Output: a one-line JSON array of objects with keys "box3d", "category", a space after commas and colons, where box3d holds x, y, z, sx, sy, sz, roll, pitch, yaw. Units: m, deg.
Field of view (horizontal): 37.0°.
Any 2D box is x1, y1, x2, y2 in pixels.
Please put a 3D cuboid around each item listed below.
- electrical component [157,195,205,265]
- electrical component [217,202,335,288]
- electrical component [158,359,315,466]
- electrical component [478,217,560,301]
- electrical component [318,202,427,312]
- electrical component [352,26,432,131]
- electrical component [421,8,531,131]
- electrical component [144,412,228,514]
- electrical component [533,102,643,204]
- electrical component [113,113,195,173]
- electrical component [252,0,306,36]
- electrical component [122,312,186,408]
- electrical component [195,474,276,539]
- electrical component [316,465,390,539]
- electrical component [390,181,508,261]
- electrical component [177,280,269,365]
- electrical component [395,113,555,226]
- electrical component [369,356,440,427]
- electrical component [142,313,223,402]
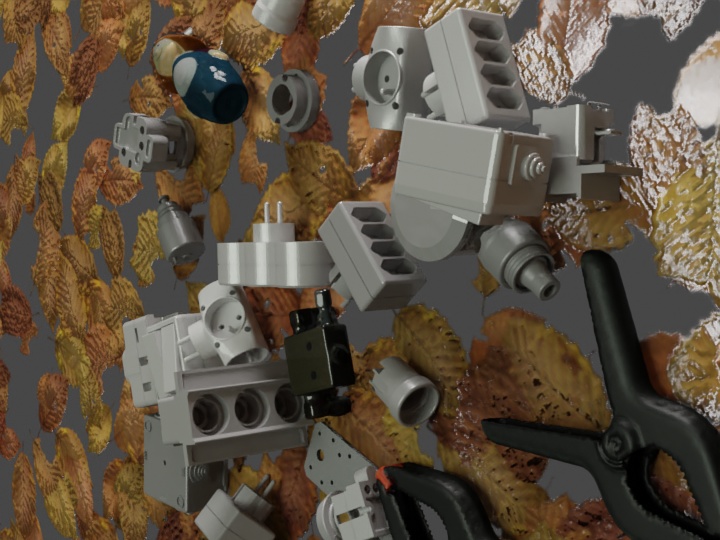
[{"box3d": [-0.184, -0.041, 1.078, 0.040, 0.040, 0.078, -48, 58, 39], "category": "electrical component"}, {"box3d": [-0.076, -0.023, 0.945, 0.138, 0.052, 0.073, 1, 93, 49], "category": "electrical component"}, {"box3d": [-0.109, 0.123, 0.940, 0.063, 0.121, 0.078, -17, 79, 51], "category": "electrical component"}, {"box3d": [0.112, -0.004, 0.735, 0.062, 0.043, 0.043, 52, 128, 42], "category": "electrical component"}, {"box3d": [0.000, 0.000, 0.864, 0.075, 0.047, 0.083, -51, 56, 38], "category": "electrical component"}, {"box3d": [0.020, -0.148, 0.834, 0.079, 0.044, 0.077, 14, 103, 48], "category": "electrical component"}, {"box3d": [0.071, -0.132, 0.775, 0.076, 0.047, 0.083, -26, 73, 47], "category": "electrical component"}, {"box3d": [-0.176, 0.189, 1.077, 0.100, 0.048, 0.099, 8, 98, 49], "category": "electrical component"}, {"box3d": [0.140, -0.076, 0.705, 0.081, 0.042, 0.063, 1, 90, 48], "category": "electrical component"}, {"box3d": [-0.204, -0.127, 1.083, 0.078, 0.057, 0.058, 25, 110, 45], "category": "electrical component"}, {"box3d": [-0.067, -0.234, 0.934, 0.040, 0.040, 0.046, 50, 121, 35], "category": "electrical component"}, {"box3d": [-0.207, 0.093, 1.105, 0.056, 0.050, 0.089, -18, 80, 48], "category": "electrical component"}, {"box3d": [-0.105, 0.223, 0.994, 0.076, 0.047, 0.066, -53, 23, -9], "category": "electrical component"}, {"box3d": [-0.002, 0.199, 0.874, 0.055, 0.048, 0.066, -29, 70, 38], "category": "electrical component"}, {"box3d": [0.064, -0.047, 0.785, 0.080, 0.051, 0.080, 4, 95, 49], "category": "electrical component"}, {"box3d": [-0.134, 0.059, 1.007, 0.079, 0.044, 0.077, -28, 66, 6], "category": "electrical component"}, {"box3d": [0.078, -0.063, 0.690, 0.096, 0.062, 0.061, 17, 103, 42], "category": "electrical component"}, {"box3d": [0.033, 0.094, 0.839, 0.046, 0.040, 0.040, 42, 122, 47], "category": "electrical component"}, {"box3d": [-0.169, 0.094, 1.053, 0.062, 0.061, 0.096, -21, 76, 47], "category": "electrical component"}]
